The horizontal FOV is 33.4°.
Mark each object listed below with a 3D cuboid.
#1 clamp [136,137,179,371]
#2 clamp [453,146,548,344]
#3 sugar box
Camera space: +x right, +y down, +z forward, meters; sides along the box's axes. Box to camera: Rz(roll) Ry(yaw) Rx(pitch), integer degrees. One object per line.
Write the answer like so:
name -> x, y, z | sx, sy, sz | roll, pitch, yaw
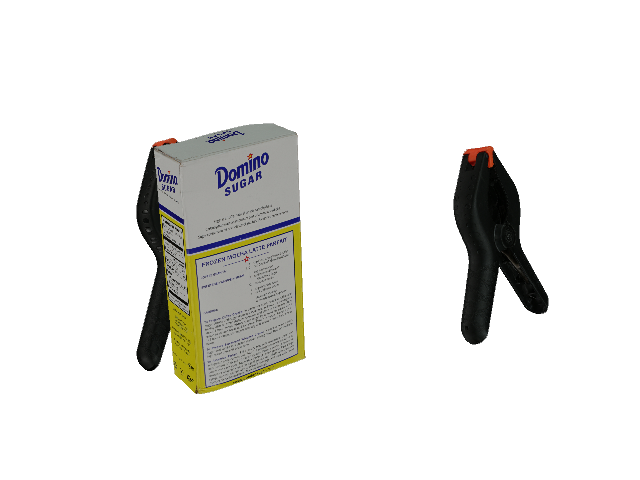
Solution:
clamp -> -0.118, 0.007, 1.019 | 0.036, 0.210, 0.164 | -8, 0, 44
clamp -> 0.148, 0.006, 0.946 | 0.039, 0.171, 0.120 | -10, 13, 39
sugar box -> -0.061, 0.012, 0.743 | 0.093, 0.176, 0.048 | -17, 26, -32
